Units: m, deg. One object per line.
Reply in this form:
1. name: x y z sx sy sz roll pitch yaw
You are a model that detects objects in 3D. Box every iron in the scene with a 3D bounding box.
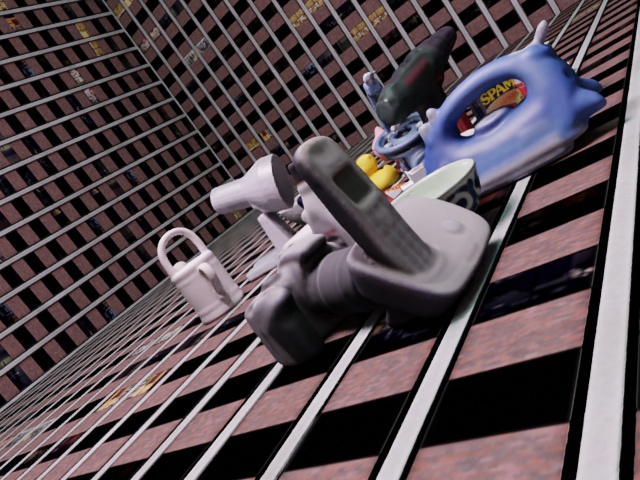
1. iron: 0.212 -0.147 0.724 0.257 0.141 0.119 -30 11 31

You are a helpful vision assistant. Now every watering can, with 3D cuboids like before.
1. watering can: -0.254 0.067 1.155 0.172 0.194 0.101 -27 12 40

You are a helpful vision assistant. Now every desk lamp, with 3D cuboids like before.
1. desk lamp: -0.125 -0.053 1.239 0.203 0.213 0.118 -32 10 18

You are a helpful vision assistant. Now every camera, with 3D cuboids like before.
1. camera: 0.003 0.049 0.607 0.143 0.101 0.136 -41 11 -32

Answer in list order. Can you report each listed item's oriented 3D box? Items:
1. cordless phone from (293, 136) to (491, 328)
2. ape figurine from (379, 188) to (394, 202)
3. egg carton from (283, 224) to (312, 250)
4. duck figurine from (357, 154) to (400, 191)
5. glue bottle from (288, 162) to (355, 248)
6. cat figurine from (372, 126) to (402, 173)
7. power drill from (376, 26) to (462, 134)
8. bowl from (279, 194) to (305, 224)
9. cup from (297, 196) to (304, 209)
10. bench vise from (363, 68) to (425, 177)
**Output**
1. cordless phone: 0.065 -0.029 0.519 0.094 0.185 0.148 -28 12 38
2. ape figurine: 0.082 -0.030 0.755 0.076 0.092 0.077 -37 9 -7
3. egg carton: 0.008 0.003 0.924 0.150 0.069 0.107 -27 13 44
4. duck figurine: 0.118 -0.150 1.259 0.078 0.086 0.104 -41 11 -31
5. glue bottle: 0.012 -0.025 0.723 0.078 0.173 0.037 -27 13 43
6. cat figurine: 0.173 -0.214 1.286 0.128 0.118 0.067 -38 10 -14
7. power drill: 0.207 -0.238 0.992 0.230 0.208 0.075 -40 11 -27
8. bowl: -0.021 -0.091 1.498 0.167 0.075 0.167 -34 9 7
9. cup: 0.007 -0.074 1.245 0.092 0.095 0.117 -37 9 -11
10. bench vise: 0.136 -0.215 1.101 0.121 0.220 0.207 -37 9 -11
